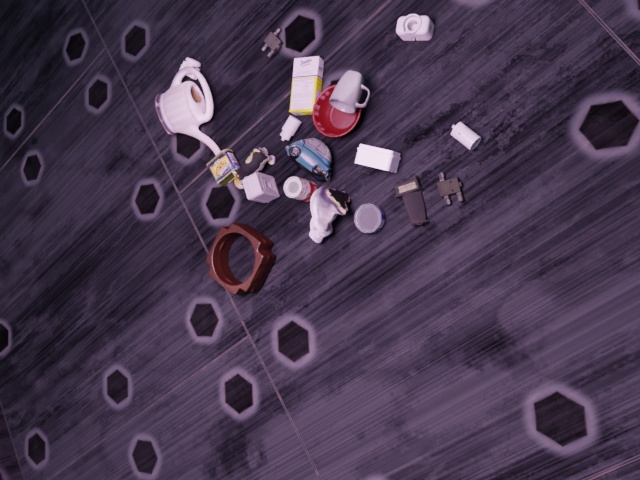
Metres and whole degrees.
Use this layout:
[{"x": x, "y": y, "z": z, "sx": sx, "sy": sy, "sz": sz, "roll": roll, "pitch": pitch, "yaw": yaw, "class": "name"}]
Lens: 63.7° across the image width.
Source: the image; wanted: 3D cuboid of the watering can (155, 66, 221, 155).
[{"x": -0.461, "y": -0.428, "z": 1.813, "sx": 0.223, "sy": 0.104, "sz": 0.348, "roll": -14, "pitch": 89, "yaw": 27, "class": "watering can"}]

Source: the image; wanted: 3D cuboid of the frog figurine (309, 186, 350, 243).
[{"x": 0.005, "y": -0.077, "z": 1.532, "sx": 0.157, "sy": 0.121, "sz": 0.141, "roll": -45, "pitch": 35, "yaw": 28, "class": "frog figurine"}]
